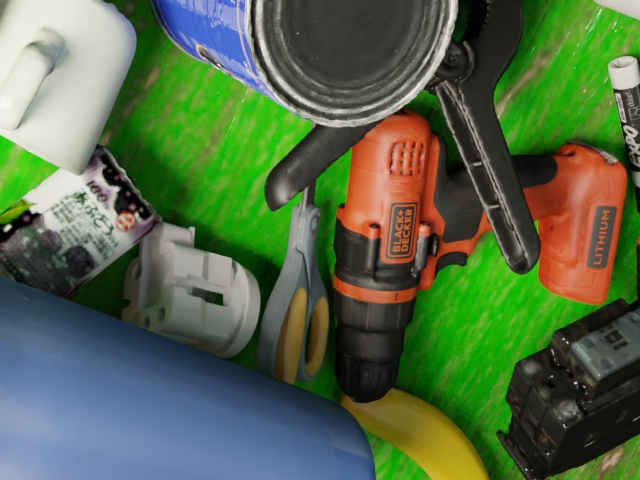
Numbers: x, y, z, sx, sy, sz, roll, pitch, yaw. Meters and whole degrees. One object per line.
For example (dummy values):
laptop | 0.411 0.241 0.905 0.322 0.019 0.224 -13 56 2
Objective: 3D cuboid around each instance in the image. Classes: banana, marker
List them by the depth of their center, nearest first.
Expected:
marker | 0.215 -0.066 0.721 0.020 0.020 0.121 -29 120 -14
banana | 0.077 0.159 0.729 0.069 0.037 0.197 -34 121 -12

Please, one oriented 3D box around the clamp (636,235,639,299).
clamp | 0.281 0.058 0.793 0.171 0.039 0.120 32 87 -29

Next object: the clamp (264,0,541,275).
clamp | 0.054 -0.092 0.581 0.164 0.036 0.210 7 84 -23

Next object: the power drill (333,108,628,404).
power drill | 0.096 0.009 0.667 0.187 0.057 0.184 -4 111 -26

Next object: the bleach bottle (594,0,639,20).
bleach bottle | 0.257 -0.152 0.674 0.250 0.103 0.068 9 109 -23

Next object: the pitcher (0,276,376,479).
pitcher | -0.087 0.108 0.485 0.242 0.145 0.149 23 62 -37

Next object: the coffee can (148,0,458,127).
coffee can | -0.014 -0.120 0.510 0.102 0.140 0.103 -10 114 -24

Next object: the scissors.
scissors | -0.004 0.001 0.630 0.096 0.016 0.202 36 65 -69
